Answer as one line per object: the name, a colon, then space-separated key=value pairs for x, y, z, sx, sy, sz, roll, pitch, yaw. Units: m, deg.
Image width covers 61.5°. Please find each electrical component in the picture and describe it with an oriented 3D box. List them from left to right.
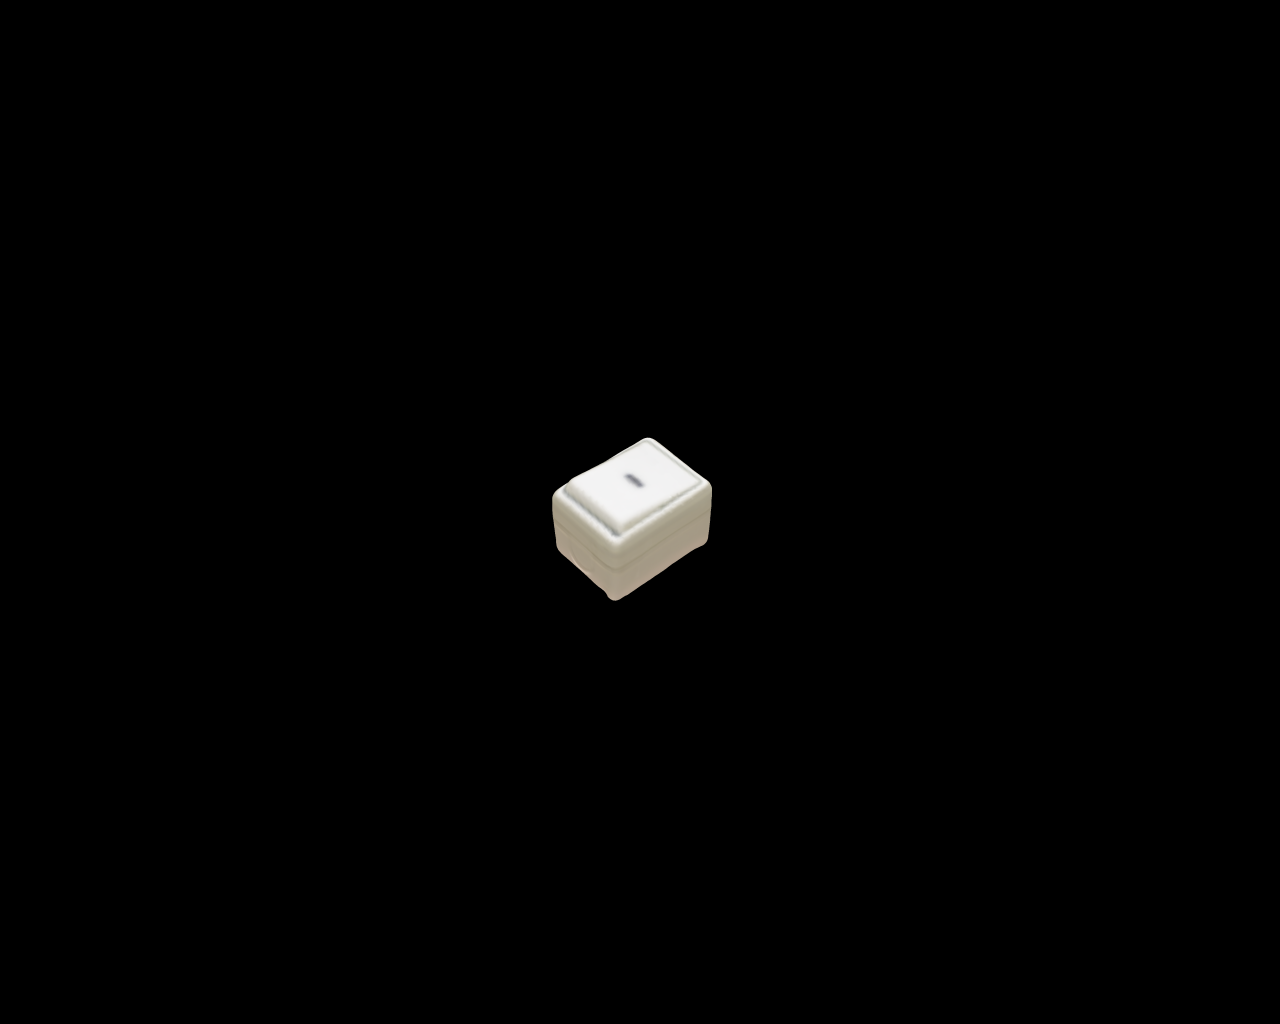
electrical component: x=0.001 y=-0.003 z=0.650 sx=0.096 sy=0.061 sz=0.062 roll=-32 pitch=54 yaw=-27
